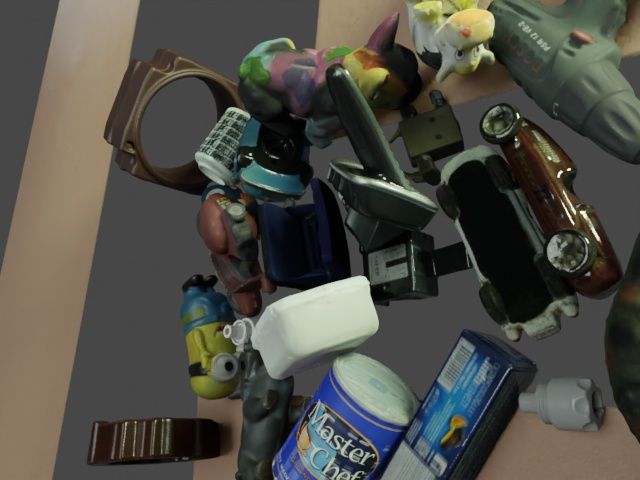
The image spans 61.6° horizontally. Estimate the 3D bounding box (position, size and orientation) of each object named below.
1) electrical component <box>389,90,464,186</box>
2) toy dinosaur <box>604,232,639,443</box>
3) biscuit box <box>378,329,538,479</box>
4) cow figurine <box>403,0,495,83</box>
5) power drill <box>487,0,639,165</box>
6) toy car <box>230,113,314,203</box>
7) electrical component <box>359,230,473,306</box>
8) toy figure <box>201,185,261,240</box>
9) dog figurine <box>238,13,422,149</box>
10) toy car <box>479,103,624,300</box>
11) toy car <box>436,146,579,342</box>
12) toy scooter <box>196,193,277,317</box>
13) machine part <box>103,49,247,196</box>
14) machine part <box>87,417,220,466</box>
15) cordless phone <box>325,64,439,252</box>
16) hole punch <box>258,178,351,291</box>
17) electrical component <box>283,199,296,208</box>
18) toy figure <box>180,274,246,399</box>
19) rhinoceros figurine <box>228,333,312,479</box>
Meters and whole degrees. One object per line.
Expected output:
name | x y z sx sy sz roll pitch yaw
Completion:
electrical component | 0.120 -0.113 0.612 0.078 0.045 0.102 -23 61 7
toy dinosaur | 0.263 0.099 0.355 0.192 0.131 0.405 -31 51 35
biscuit box | 0.123 0.184 0.502 0.059 0.062 0.202 37 104 46
cow figurine | 0.134 -0.207 0.559 0.068 0.098 0.167 -13 36 5
power drill | 0.266 -0.201 0.471 0.207 0.086 0.232 -59 42 25
toy car | -0.074 -0.111 0.768 0.103 0.109 0.162 127 150 -49
electrical component | 0.102 0.028 0.583 0.119 0.047 0.075 -15 68 44
toy figure | -0.130 -0.046 0.835 0.155 0.058 0.064 24 118 45
dog figurine | 0.011 -0.198 0.644 0.219 0.191 0.108 -13 60 66
toy car | 0.204 -0.043 0.471 0.053 0.089 0.202 -36 53 33
toy car | 0.174 -0.002 0.513 0.073 0.056 0.202 -32 58 27
toy scooter | -0.105 0.022 0.732 0.135 0.075 0.183 -1 107 62
machine part | -0.222 -0.184 0.863 0.087 0.201 0.201 35 103 43
machine part | -0.231 0.284 0.758 0.179 0.179 0.056 -24 59 39
cordless phone | 0.040 -0.094 0.564 0.089 0.184 0.147 -27 20 0
hole punch | -0.001 -0.002 0.646 0.092 0.115 0.142 -28 62 31
electrical component | -0.038 -0.005 0.722 0.021 0.063 0.094 19 93 46
toy figure | -0.161 0.142 0.792 0.089 0.082 0.180 -52 52 47
rhinoceros figurine | -0.067 0.212 0.687 0.112 0.073 0.190 -18 67 53
